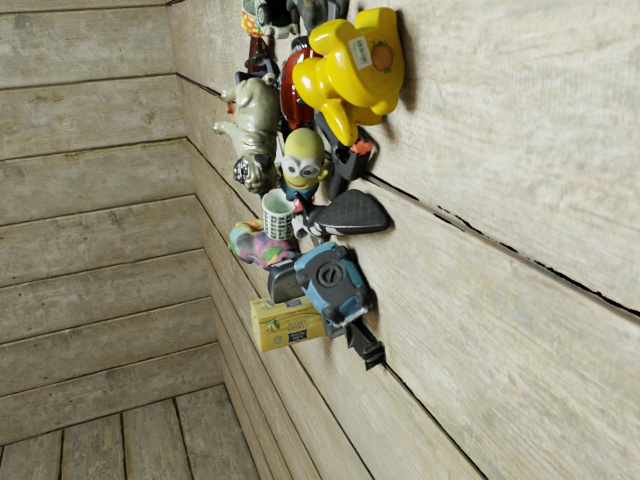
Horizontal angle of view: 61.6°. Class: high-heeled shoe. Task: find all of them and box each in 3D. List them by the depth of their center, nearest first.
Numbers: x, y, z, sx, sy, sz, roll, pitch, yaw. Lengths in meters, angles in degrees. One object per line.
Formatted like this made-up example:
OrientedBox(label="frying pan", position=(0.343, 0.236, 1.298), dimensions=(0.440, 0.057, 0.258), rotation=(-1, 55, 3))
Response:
OrientedBox(label="high-heeled shoe", position=(0.047, -0.020, 0.929), dimensions=(0.249, 0.086, 0.145), rotation=(25, 161, 47))

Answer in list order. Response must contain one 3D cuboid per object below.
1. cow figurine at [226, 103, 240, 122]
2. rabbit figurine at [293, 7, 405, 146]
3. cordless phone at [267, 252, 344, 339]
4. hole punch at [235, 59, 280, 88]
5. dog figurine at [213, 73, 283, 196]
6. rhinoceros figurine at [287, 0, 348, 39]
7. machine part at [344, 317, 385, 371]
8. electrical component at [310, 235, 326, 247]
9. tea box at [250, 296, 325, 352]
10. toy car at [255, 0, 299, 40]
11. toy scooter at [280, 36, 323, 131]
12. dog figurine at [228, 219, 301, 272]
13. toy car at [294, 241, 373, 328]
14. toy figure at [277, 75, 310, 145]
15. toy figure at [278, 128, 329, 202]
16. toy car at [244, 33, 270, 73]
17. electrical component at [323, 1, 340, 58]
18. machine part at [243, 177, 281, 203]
OrientedBox(label="cow figurine", position=(-0.157, -0.295, 1.278), dimensions=(0.195, 0.127, 0.085), rotation=(-124, 26, -79))
OrientedBox(label="rabbit figurine", position=(0.035, -0.220, 0.739), dimensions=(0.173, 0.122, 0.162), rotation=(4, 129, 50))
OrientedBox(label="cordless phone", position=(-0.023, 0.120, 1.073), dimensions=(0.089, 0.146, 0.184), rotation=(8, 114, 66))
OrientedBox(label="hole punch", position=(-0.105, -0.312, 1.140), dimensions=(0.092, 0.116, 0.142), rotation=(-16, 87, 31))
OrientedBox(label="dog figurine", position=(-0.104, -0.194, 0.980), dimensions=(0.191, 0.121, 0.172), rotation=(60, 138, 41))
OrientedBox(label="rhinoceros figurine", position=(-0.016, -0.401, 0.859), dimensions=(0.112, 0.073, 0.190), rotation=(93, 157, -65))
OrientedBox(label="machine part", position=(0.074, 0.180, 0.993), dimensions=(0.139, 0.039, 0.084), rotation=(-131, 39, -58))
OrientedBox(label="electrical component", position=(-0.002, -0.003, 1.124), dimensions=(0.094, 0.021, 0.063), rotation=(106, 148, -56))
OrientedBox(label="tea box", position=(-0.060, 0.169, 1.165), dimensions=(0.068, 0.170, 0.098), rotation=(-129, 31, -54))
OrientedBox(label="toy car", position=(-0.092, -0.476, 1.017), dimensions=(0.056, 0.073, 0.201), rotation=(162, 96, -68))
OrientedBox(label="toy scooter", position=(-0.031, -0.267, 0.943), dimensions=(0.184, 0.075, 0.135), rotation=(178, 94, -72))
OrientedBox(label="dog figurine", position=(-0.126, 0.041, 1.287), dimensions=(0.219, 0.192, 0.108), rotation=(-104, 17, -61))
OrientedBox(label="toy car", position=(0.032, 0.090, 0.983), dimensions=(0.162, 0.109, 0.102), rotation=(54, 176, 28))
OrientedBox(label="toy figure", position=(-0.054, -0.255, 1.068), dimensions=(0.064, 0.058, 0.154), rotation=(176, 87, -65))
OrientedBox(label="toy figure", position=(-0.035, -0.129, 0.973), dimensions=(0.180, 0.082, 0.089), rotation=(100, 158, -71))
OrientedBox(label="toy car", position=(-0.144, -0.410, 1.240), dimensions=(0.202, 0.053, 0.089), rotation=(126, 140, -71))
OrientedBox(label="electrical component", position=(0.033, -0.293, 0.803), dimensions=(0.075, 0.048, 0.119), rotation=(-126, 31, -50))
OrientedBox(label="machine part", position=(-0.140, -0.136, 1.360), dimensions=(0.243, 0.079, 0.079), rotation=(-145, 46, -62))
